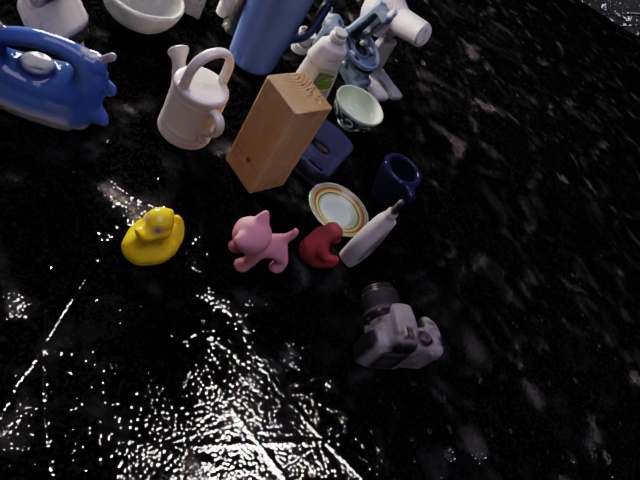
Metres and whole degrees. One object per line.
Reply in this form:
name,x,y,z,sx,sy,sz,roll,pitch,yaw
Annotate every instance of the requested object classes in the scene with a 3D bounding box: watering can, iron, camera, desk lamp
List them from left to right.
iron,-0.449,-0.276,0.895,0.259,0.141,0.118,14,49,-24
watering can,-0.216,-0.263,1.001,0.173,0.193,0.101,40,44,1
desk lamp,0.172,-0.492,1.426,0.118,0.213,0.203,-20,68,-42
camera,0.130,0.140,0.974,0.143,0.100,0.136,10,51,-27

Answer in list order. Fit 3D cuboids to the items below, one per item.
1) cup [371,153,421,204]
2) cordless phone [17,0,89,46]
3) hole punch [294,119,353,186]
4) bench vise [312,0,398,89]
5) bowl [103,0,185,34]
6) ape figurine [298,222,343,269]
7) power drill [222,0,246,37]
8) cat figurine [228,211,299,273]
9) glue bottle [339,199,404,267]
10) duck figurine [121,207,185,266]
cup,0.155,-0.108,1.193,0.092,0.094,0.117,3,55,-32
cordless phone,-0.450,-0.428,0.985,0.094,0.184,0.147,-19,68,-41
hole punch,-0.002,-0.176,1.146,0.108,0.091,0.101,40,44,0
bench vise,0.078,-0.492,1.359,0.207,0.219,0.122,40,44,1
bowl,-0.364,-0.471,1.155,0.168,0.074,0.167,18,48,-21
ape figurine,0.009,0.004,1.009,0.076,0.092,0.077,14,49,-24
power drill,-0.127,-0.549,1.278,0.230,0.208,0.075,-16,66,-40
cat figurine,-0.094,-0.002,0.927,0.128,0.117,0.067,0,56,-33
glue bottle,0.102,-0.018,1.030,0.037,0.173,0.078,50,45,11
duck figurine,-0.243,-0.017,0.863,0.077,0.086,0.105,46,44,7
